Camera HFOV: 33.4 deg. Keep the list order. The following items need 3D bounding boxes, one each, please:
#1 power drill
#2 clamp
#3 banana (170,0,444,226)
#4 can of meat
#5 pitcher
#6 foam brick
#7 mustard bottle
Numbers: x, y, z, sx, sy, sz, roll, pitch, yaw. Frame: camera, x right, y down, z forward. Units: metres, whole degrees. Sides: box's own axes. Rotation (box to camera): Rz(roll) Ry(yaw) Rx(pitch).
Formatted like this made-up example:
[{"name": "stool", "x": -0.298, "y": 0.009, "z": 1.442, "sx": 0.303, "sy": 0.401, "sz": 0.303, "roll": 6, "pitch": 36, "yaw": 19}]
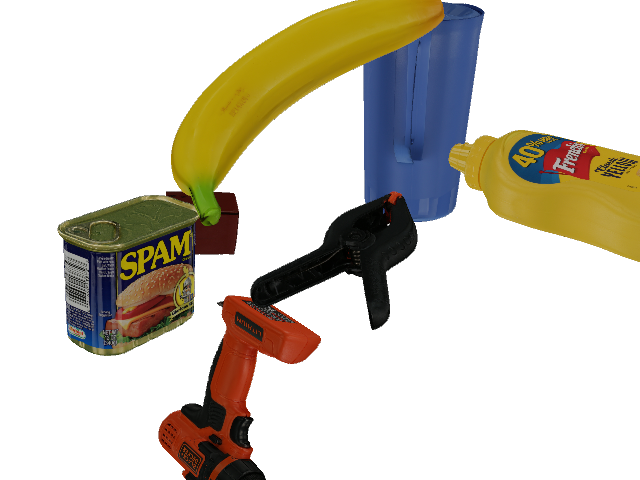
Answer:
[{"name": "power drill", "x": -0.069, "y": 0.160, "z": 1.009, "sx": 0.057, "sy": 0.188, "sz": 0.185, "roll": 14, "pitch": 12, "yaw": -48}, {"name": "clamp", "x": 0.037, "y": 0.016, "z": 0.876, "sx": 0.120, "sy": 0.039, "sz": 0.171, "roll": 21, "pitch": 45, "yaw": 32}, {"name": "banana", "x": -0.016, "y": -0.080, "z": 0.570, "sx": 0.070, "sy": 0.197, "sz": 0.037, "roll": 33, "pitch": -27, "yaw": 23}, {"name": "can of meat", "x": -0.132, "y": 0.023, "z": 0.749, "sx": 0.058, "sy": 0.084, "sz": 0.101, "roll": 18, "pitch": 26, "yaw": 32}, {"name": "pitcher", "x": 0.106, "y": -0.145, "z": 1.205, "sx": 0.149, "sy": 0.243, "sz": 0.145, "roll": -12, "pitch": 26, "yaw": -31}, {"name": "foam brick", "x": -0.129, "y": -0.019, "z": 1.150, "sx": 0.078, "sy": 0.051, "sz": 0.053, "roll": 1, "pitch": 27, "yaw": -8}, {"name": "mustard bottle", "x": 0.176, "y": -0.038, "z": 0.752, "sx": 0.192, "sy": 0.058, "sz": 0.096, "roll": 19, "pitch": 37, "yaw": 33}]
